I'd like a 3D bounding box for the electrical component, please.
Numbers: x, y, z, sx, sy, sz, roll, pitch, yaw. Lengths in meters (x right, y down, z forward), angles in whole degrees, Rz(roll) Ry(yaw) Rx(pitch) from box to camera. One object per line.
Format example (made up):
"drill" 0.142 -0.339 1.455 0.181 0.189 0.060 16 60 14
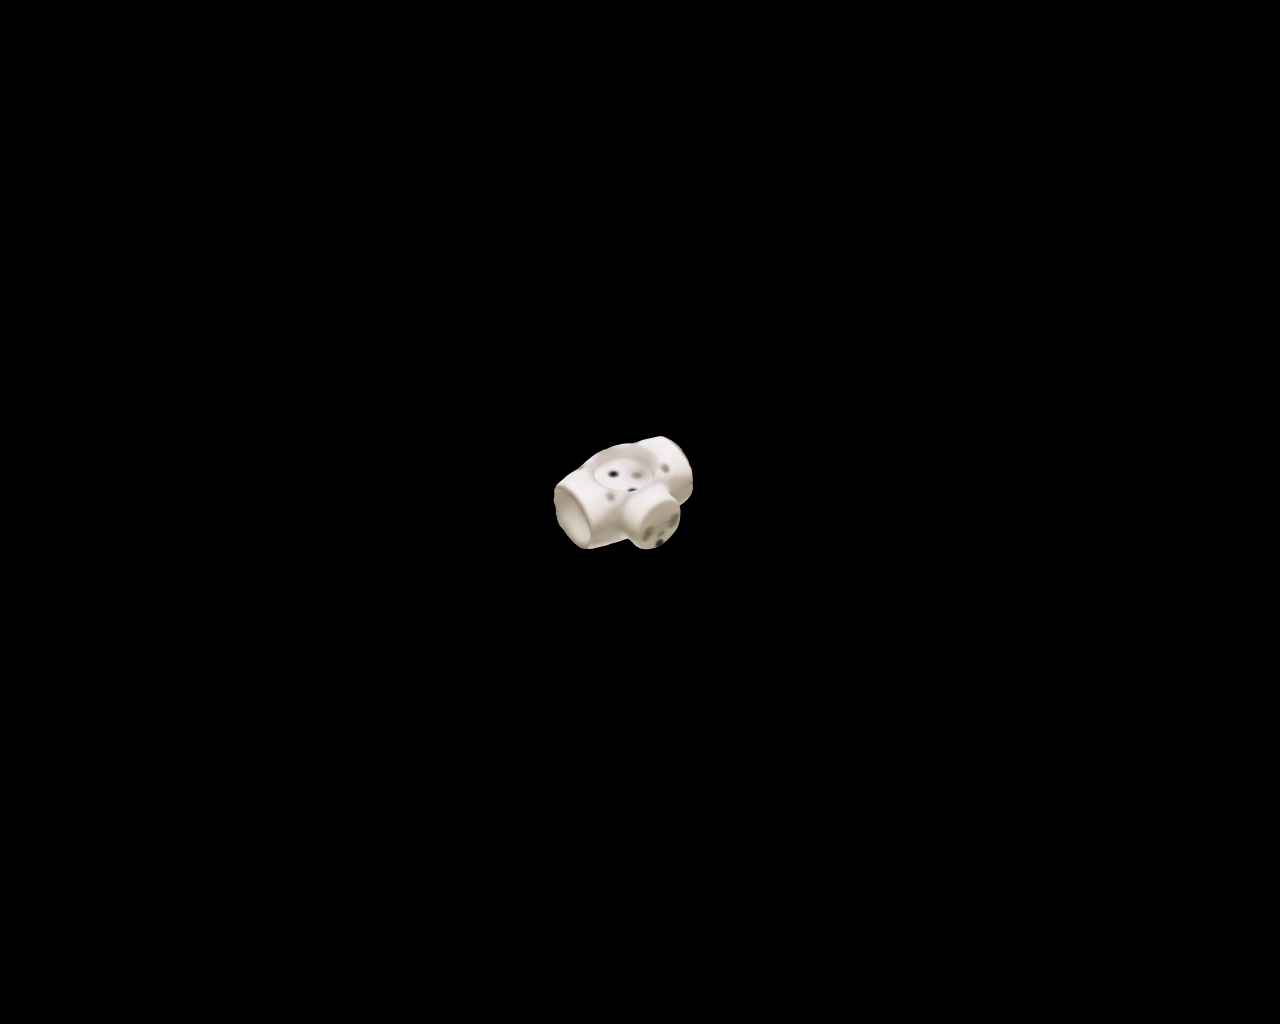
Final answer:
"electrical component" 0.001 -0.003 0.650 0.077 0.044 0.079 -27 50 -25
